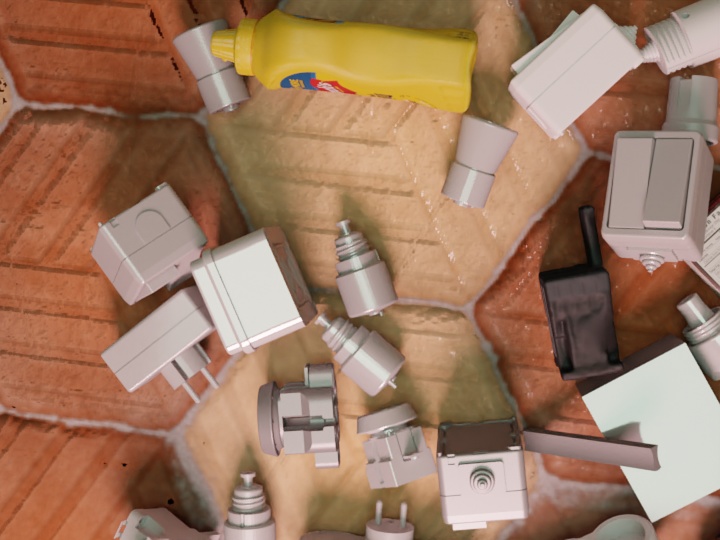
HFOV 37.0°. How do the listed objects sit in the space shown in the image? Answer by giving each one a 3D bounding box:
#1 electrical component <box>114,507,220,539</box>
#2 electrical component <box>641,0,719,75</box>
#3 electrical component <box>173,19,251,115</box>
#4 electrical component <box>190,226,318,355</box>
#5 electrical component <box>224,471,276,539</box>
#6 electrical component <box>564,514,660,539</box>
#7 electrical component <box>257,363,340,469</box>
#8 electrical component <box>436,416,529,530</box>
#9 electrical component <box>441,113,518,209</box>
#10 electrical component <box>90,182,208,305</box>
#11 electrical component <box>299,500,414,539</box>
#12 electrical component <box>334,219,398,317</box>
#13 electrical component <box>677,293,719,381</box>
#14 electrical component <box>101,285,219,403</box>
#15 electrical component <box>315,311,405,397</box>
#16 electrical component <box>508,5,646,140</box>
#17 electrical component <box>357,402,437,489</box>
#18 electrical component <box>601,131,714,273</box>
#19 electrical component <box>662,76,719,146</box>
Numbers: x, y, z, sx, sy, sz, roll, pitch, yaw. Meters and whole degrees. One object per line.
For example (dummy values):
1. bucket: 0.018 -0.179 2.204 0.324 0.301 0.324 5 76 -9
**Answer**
1. electrical component: -0.152 0.216 0.830 0.064 0.081 0.042 28 96 31
2. electrical component: 0.242 -0.169 0.776 0.081 0.043 0.043 -21 92 7
3. electrical component: -0.109 -0.151 0.815 0.044 0.044 0.065 -21 97 7
4. electrical component: -0.076 0.013 0.787 0.057 0.113 0.078 -23 92 4
5. electrical component: -0.086 0.196 0.838 0.040 0.040 0.078 -1 94 6
6. electrical component: 0.169 0.246 0.811 0.138 0.052 0.073 -26 114 7
7. electrical component: -0.046 0.112 0.820 0.057 0.058 0.078 -4 94 3
8. electrical component: 0.090 0.151 0.789 0.062 0.096 0.061 -6 97 6
9. electrical component: 0.086 -0.079 0.801 0.044 0.044 0.065 20 101 4
10. electrical component: -0.158 -0.013 0.807 0.062 0.096 0.061 -36 90 -22
11. electrical component: 0.022 0.213 0.822 0.138 0.052 0.073 4 94 5
12. electrical component: 0.000 0.000 0.815 0.040 0.040 0.078 -20 92 7
13. electrical component: 0.259 0.046 0.791 0.043 0.043 0.062 -37 89 7
14. electrical component: -0.140 0.067 0.830 0.083 0.047 0.075 -38 90 7
15. electrical component: -0.001 0.061 0.819 0.078 0.040 0.040 41 97 2
16. electrical component: 0.157 -0.149 0.777 0.096 0.062 0.061 -43 89 7
17. electrical component: 0.025 0.133 0.816 0.048 0.066 0.055 -14 84 -28
18. electrical component: 0.209 -0.047 0.759 0.062 0.061 0.096 4 76 29
19. electrical component: 0.242 -0.115 0.783 0.040 0.040 0.046 5 89 5
